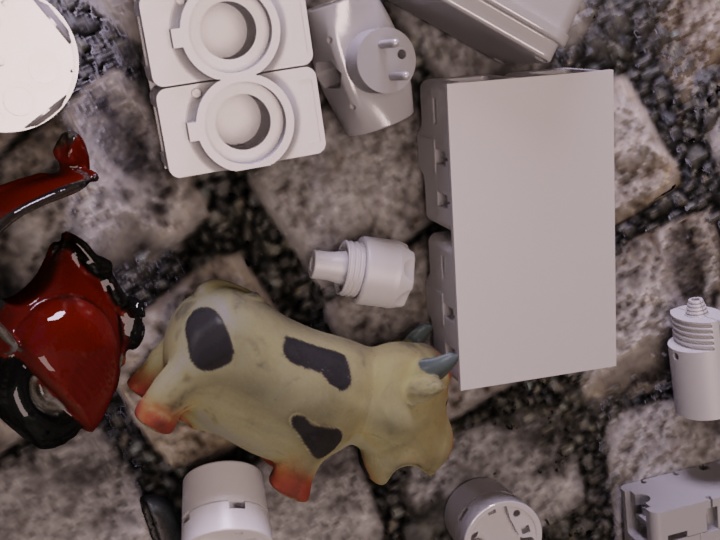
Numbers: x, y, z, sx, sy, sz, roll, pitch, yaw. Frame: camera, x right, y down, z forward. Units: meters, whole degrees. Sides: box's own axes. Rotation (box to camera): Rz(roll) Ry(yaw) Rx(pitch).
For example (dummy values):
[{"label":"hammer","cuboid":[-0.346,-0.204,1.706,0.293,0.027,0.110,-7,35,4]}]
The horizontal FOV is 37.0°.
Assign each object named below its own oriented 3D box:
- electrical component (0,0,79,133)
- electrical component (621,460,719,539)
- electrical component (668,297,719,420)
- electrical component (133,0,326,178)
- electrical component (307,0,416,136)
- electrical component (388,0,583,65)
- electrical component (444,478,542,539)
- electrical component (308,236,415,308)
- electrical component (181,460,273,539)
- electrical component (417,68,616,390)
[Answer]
[{"label":"electrical component","cuboid":[-0.193,-0.113,0.582,0.080,0.051,0.080,-3,103,-15]},{"label":"electrical component","cuboid":[0.238,0.179,0.768,0.089,0.050,0.055,-11,104,-13]},{"label":"electrical component","cuboid":[0.236,0.058,0.744,0.043,0.043,0.081,-14,105,-12]},{"label":"electrical component","cuboid":[-0.077,-0.134,0.604,0.089,0.062,0.150,-11,105,-13]},{"label":"electrical component","cuboid":[0.007,-0.120,0.622,0.043,0.079,0.077,-26,108,-19]},{"label":"electrical component","cuboid":[0.068,-0.170,0.629,0.113,0.078,0.057,25,92,-19]},{"label":"electrical component","cuboid":[0.088,0.172,0.726,0.055,0.047,0.055,-3,103,-15]},{"label":"electrical component","cuboid":[0.000,0.000,0.665,0.062,0.043,0.043,7,100,-16]},{"label":"electrical component","cuboid":[-0.083,0.149,0.661,0.055,0.047,0.055,-6,143,-5]},{"label":"electrical component","cuboid":[0.098,-0.029,0.677,0.105,0.060,0.186,-7,104,-14]}]
